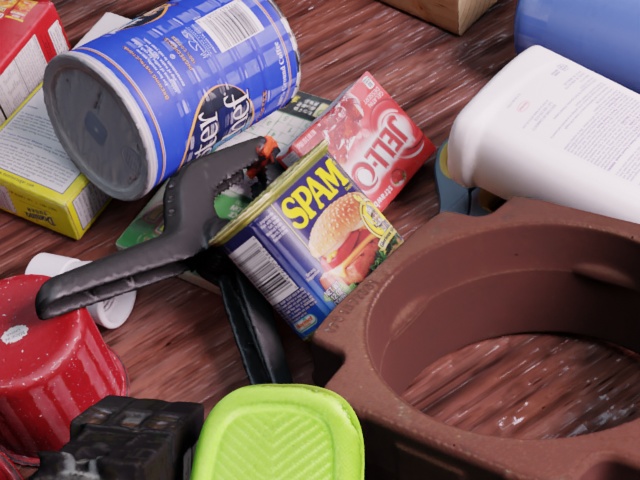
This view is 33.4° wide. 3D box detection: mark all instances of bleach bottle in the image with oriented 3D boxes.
[{"bbox_3d":[0.203,-0.022,0.620,0.251,0.068,0.102,33,64,27],"label":"bleach bottle"}]

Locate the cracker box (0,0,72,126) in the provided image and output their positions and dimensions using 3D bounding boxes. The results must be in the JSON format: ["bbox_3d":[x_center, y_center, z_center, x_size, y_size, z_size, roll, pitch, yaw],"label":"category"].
[{"bbox_3d":[-0.309,-0.099,0.793,0.164,0.072,0.213,14,56,20],"label":"cracker box"}]

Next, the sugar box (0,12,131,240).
[{"bbox_3d":[-0.165,-0.088,0.780,0.093,0.048,0.176,21,55,20],"label":"sugar box"}]

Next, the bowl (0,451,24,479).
[{"bbox_3d":[-0.239,0.167,0.575,0.162,0.055,0.162,-5,56,7],"label":"bowl"}]

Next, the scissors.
[{"bbox_3d":[0.071,-0.013,0.706,0.201,0.016,0.096,-30,52,-15],"label":"scissors"}]

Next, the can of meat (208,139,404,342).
[{"bbox_3d":[-0.004,0.001,0.637,0.084,0.058,0.102,49,39,-5],"label":"can of meat"}]

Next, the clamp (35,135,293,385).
[{"bbox_3d":[-0.055,0.017,0.651,0.164,0.036,0.209,36,44,-8],"label":"clamp"}]

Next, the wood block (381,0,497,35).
[{"bbox_3d":[0.053,-0.258,0.855,0.206,0.090,0.090,31,61,28],"label":"wood block"}]

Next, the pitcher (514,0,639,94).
[{"bbox_3d":[0.264,-0.134,0.715,0.243,0.149,0.145,24,74,28],"label":"pitcher"}]

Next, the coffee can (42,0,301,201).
[{"bbox_3d":[-0.096,-0.103,0.710,0.103,0.103,0.140,32,50,28],"label":"coffee can"}]

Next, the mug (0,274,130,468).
[{"bbox_3d":[-0.177,0.069,0.634,0.117,0.081,0.093,25,60,25],"label":"mug"}]

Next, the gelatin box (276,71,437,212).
[{"bbox_3d":[0.026,-0.058,0.711,0.073,0.030,0.089,47,60,-7],"label":"gelatin box"}]
